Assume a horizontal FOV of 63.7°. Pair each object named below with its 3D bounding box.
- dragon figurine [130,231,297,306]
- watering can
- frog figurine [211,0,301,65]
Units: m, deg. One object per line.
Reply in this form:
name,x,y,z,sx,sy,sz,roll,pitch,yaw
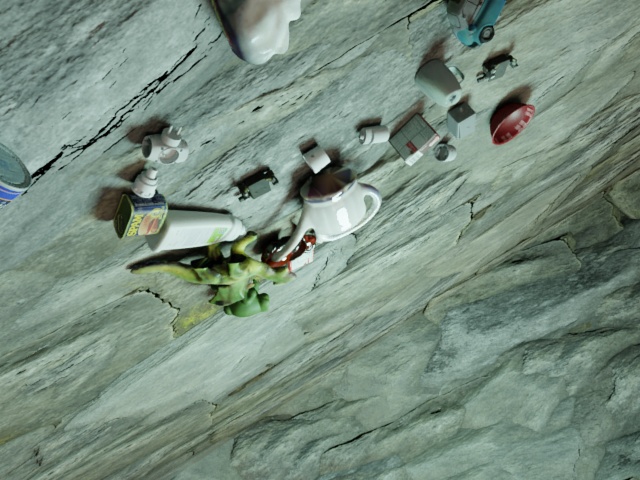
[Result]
dragon figurine,-0.266,0.106,1.373,0.411,0.125,0.237,-9,135,-8
watering can,0.004,-0.070,1.386,0.348,0.106,0.219,-26,135,-5
frog figurine,-0.083,-0.369,0.846,0.159,0.125,0.134,-22,132,3
